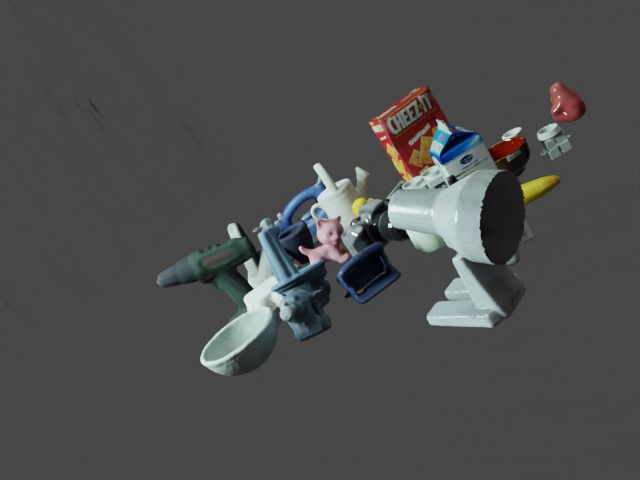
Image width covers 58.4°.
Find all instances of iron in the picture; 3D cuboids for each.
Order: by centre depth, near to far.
[{"bbox_3d":[-0.043,-0.059,1.577,0.259,0.141,0.118,-40,17,-20],"label":"iron"}]

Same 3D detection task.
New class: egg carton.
[{"bbox_3d":[-0.109,0.137,1.265,0.107,0.069,0.150,-37,16,-10],"label":"egg carton"}]

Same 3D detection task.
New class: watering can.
[{"bbox_3d":[0.050,-0.122,1.483,0.173,0.194,0.100,-39,17,-18],"label":"watering can"}]

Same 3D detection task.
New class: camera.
[{"bbox_3d":[0.131,-0.030,1.230,0.143,0.101,0.136,-40,17,-21],"label":"camera"}]

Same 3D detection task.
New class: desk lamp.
[{"bbox_3d":[0.195,0.012,0.781,0.118,0.214,0.202,-44,19,-33],"label":"desk lamp"}]

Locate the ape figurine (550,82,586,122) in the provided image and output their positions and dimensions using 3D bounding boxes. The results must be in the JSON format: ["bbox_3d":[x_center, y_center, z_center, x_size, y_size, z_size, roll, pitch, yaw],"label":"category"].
[{"bbox_3d":[0.539,-0.308,1.266,0.078,0.092,0.076,-34,16,-1],"label":"ape figurine"}]

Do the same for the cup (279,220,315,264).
[{"bbox_3d":[-0.048,0.007,1.479,0.091,0.095,0.118,-23,19,32],"label":"cup"}]

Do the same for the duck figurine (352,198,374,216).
[{"bbox_3d":[0.108,-0.058,1.384,0.105,0.086,0.077,-44,19,-32],"label":"duck figurine"}]

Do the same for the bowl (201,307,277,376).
[{"bbox_3d":[-0.143,0.210,1.113,0.167,0.075,0.167,-31,16,10],"label":"bowl"}]

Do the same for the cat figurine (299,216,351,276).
[{"bbox_3d":[0.012,0.005,1.329,0.128,0.118,0.067,-34,16,0],"label":"cat figurine"}]

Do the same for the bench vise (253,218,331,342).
[{"bbox_3d":[-0.047,0.065,1.084,0.121,0.220,0.207,-33,16,1],"label":"bench vise"}]

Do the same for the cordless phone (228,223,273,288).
[{"bbox_3d":[-0.162,0.034,1.458,0.147,0.185,0.094,-13,26,50],"label":"cordless phone"}]

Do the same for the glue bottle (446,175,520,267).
[{"bbox_3d":[0.238,-0.026,0.882,0.078,0.173,0.037,-29,17,17],"label":"glue bottle"}]

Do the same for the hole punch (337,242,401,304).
[{"bbox_3d":[0.081,0.057,1.094,0.109,0.091,0.101,-36,16,-9],"label":"hole punch"}]

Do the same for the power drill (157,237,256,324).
[{"bbox_3d":[-0.229,0.106,1.336,0.229,0.209,0.075,-34,16,-3],"label":"power drill"}]
